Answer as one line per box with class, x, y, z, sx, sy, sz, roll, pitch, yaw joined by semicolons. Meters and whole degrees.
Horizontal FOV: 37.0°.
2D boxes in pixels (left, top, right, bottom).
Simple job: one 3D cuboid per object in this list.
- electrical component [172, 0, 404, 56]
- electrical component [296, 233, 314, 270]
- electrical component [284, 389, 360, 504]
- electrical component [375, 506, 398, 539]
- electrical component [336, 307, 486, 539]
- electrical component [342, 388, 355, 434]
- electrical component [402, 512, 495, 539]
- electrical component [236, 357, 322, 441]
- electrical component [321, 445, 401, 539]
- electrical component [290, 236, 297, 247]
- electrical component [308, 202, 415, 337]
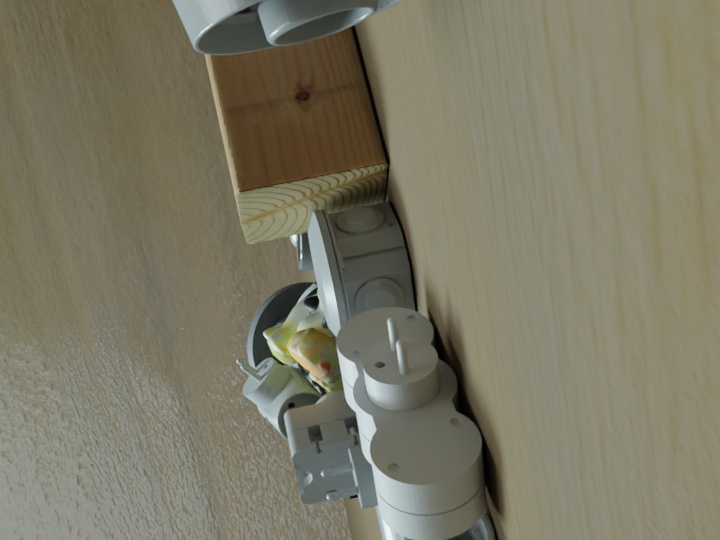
electrical component;-0.021;-0.114;0.369;0.099;0.099;0.064;-175;67;-85
electrical component;-0.024;-0.026;0.818;0.055;0.047;0.055;178;90;-83
electrical component;-0.005;0.121;0.765;0.055;0.089;0.050;-110;9;-58
electrical component;0.034;0.161;0.696;0.043;0.043;0.081;103;154;-78
electrical component;0.022;0.058;0.530;0.138;0.052;0.073;-111;10;-56
electrical component;0.014;0.131;0.868;0.099;0.064;0.099;-13;-90;-81
electrical component;0.044;0.144;0.536;0.055;0.045;0.045;85;171;-54
electrical component;-0.066;0.096;0.855;0.079;0.043;0.077;40;177;-19
electrical component;0.015;0.119;0.636;0.138;0.074;0.052;-109;8;-53
electrical component;-0.043;-0.069;0.906;0.053;0.059;0.095;-110;9;-57
electrical component;0.000;0.000;0.643;0.080;0.051;0.080;168;90;-85
